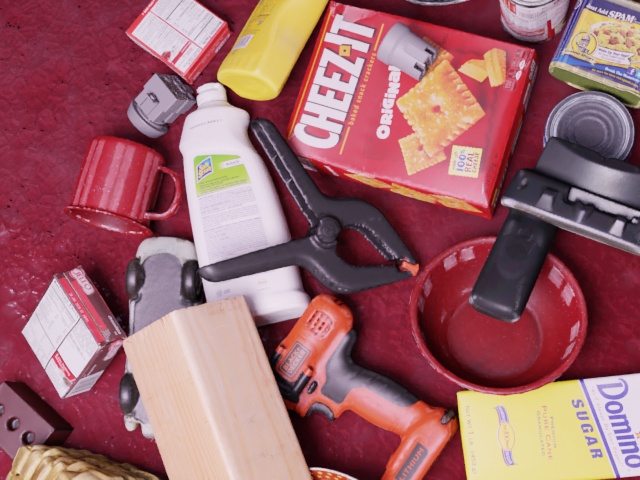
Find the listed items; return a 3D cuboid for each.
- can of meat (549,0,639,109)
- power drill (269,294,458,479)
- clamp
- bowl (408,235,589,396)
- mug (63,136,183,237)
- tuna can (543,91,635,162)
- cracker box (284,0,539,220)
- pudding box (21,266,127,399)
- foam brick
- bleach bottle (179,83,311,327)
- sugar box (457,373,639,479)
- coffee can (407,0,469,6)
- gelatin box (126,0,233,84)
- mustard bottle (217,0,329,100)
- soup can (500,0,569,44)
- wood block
[{"bbox_3d":[0.281,-0.184,1.026,0.102,0.057,0.084,23,88,14],"label":"can of meat"},{"bbox_3d":[0.021,0.172,1.012,0.188,0.057,0.184,36,102,12],"label":"power drill"},{"bbox_3d":[-0.007,0.001,1.014,0.210,0.036,0.164,29,75,-14],"label":"clamp"},{"bbox_3d":[0.164,0.078,0.991,0.162,0.055,0.162,-3,60,5],"label":"bowl"},{"bbox_3d":[-0.194,-0.053,1.082,0.117,0.093,0.081,10,77,19],"label":"mug"},{"bbox_3d":[0.259,-0.099,1.027,0.086,0.033,0.086,-2,80,11],"label":"tuna can"},{"bbox_3d":[0.089,-0.129,1.047,0.214,0.072,0.164,17,84,14],"label":"cracker box"},{"bbox_3d":[-0.247,0.094,1.064,0.090,0.039,0.114,55,132,15],"label":"pudding box"},{"bbox_3d":[-0.301,0.187,1.082,0.078,0.051,0.053,37,89,15],"label":"foam brick"},{"bbox_3d":[-0.081,-0.040,1.073,0.102,0.068,0.251,-13,75,5],"label":"bleach bottle"},{"bbox_3d":[0.220,0.176,0.982,0.176,0.048,0.093,-8,79,11],"label":"sugar box"},{"bbox_3d":[0.121,-0.318,1.056,0.103,0.102,0.140,-8,79,10],"label":"coffee can"},{"bbox_3d":[-0.148,-0.220,1.132,0.089,0.030,0.073,38,88,15],"label":"gelatin box"},{"bbox_3d":[-0.030,-0.235,1.080,0.058,0.096,0.191,33,78,-25],"label":"mustard bottle"},{"bbox_3d":[0.206,-0.237,1.026,0.068,0.102,0.068,-2,81,11],"label":"soup can"},{"bbox_3d":[-0.090,0.166,0.964,0.091,0.090,0.206,-29,77,42],"label":"wood block"}]
